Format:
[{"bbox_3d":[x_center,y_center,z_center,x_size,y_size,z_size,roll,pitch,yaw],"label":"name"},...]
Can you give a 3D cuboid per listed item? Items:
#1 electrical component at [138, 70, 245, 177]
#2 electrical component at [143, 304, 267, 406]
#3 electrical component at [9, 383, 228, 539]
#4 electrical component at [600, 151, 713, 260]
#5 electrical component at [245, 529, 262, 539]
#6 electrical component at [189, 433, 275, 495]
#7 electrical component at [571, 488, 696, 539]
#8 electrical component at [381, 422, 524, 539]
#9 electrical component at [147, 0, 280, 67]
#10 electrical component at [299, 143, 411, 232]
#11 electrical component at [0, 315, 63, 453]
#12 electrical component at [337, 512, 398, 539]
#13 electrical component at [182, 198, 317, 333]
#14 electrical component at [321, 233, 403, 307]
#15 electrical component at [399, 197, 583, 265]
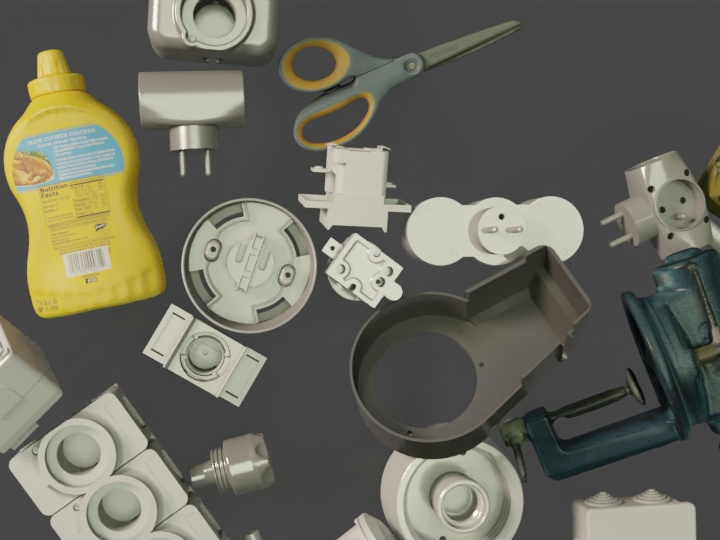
[{"bbox_3d":[-0.125,-0.109,0.808,0.077,0.043,0.079,-3,91,-7],"label":"electrical component"},{"bbox_3d":[-0.115,0.063,0.801,0.081,0.064,0.042,31,85,-7],"label":"electrical component"},{"bbox_3d":[-0.176,0.172,0.796,0.089,0.062,0.150,-35,95,-6],"label":"electrical component"},{"bbox_3d":[0.230,-0.044,0.854,0.079,0.044,0.077,-24,94,-6],"label":"electrical component"},{"bbox_3d":[-0.073,0.229,0.824,0.035,0.035,0.061,-20,91,-7],"label":"electrical component"},{"bbox_3d":[-0.098,0.150,0.815,0.062,0.043,0.043,-14,93,-5],"label":"electrical component"},{"bbox_3d":[0.216,0.226,0.854,0.100,0.048,0.099,-2,91,-7],"label":"electrical component"},{"bbox_3d":[0.074,0.176,0.829,0.108,0.060,0.108,0,91,-7],"label":"electrical component"},{"bbox_3d":[-0.108,-0.185,0.801,0.095,0.059,0.053,3,90,-7],"label":"electrical component"},{"bbox_3d":[-0.004,-0.064,0.819,0.081,0.042,0.063,2,101,-11],"label":"electrical component"},{"bbox_3d":[-0.260,0.079,0.775,0.061,0.096,0.061,-46,123,-5],"label":"electrical component"},{"bbox_3d":[0.011,0.228,0.813,0.051,0.080,0.080,-38,95,0],"label":"electrical component"},{"bbox_3d":[-0.083,-0.004,0.804,0.099,0.064,0.099,0,90,-7],"label":"electrical component"},{"bbox_3d":[0.000,0.000,0.819,0.066,0.055,0.048,36,86,-6],"label":"electrical component"},{"bbox_3d":[0.104,-0.030,0.823,0.138,0.074,0.052,-1,91,-7],"label":"electrical component"}]
